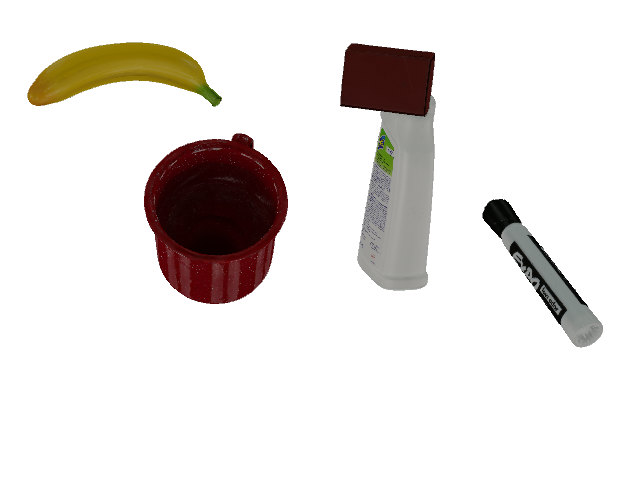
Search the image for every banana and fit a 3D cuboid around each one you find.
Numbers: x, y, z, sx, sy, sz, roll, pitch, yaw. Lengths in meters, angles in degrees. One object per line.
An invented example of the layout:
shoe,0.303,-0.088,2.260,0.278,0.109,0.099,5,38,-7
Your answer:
banana,-0.192,-0.163,1.039,0.197,0.070,0.037,-6,-39,-30

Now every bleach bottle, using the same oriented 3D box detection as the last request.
bleach bottle,0.097,-0.075,1.242,0.068,0.251,0.103,-2,23,-22

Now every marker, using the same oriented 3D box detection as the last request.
marker,0.127,0.015,0.625,0.020,0.020,0.121,0,38,-24

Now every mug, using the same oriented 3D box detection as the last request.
mug,-0.069,-0.019,0.730,0.093,0.117,0.081,13,-29,1

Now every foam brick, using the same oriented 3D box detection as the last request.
foam brick,0.060,-0.143,0.948,0.078,0.051,0.053,8,18,8
